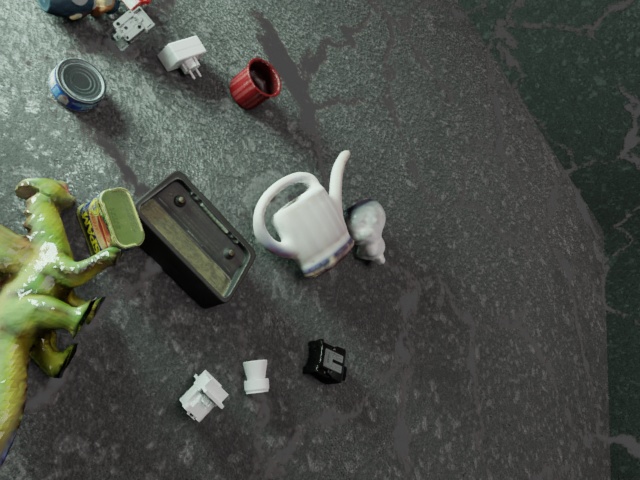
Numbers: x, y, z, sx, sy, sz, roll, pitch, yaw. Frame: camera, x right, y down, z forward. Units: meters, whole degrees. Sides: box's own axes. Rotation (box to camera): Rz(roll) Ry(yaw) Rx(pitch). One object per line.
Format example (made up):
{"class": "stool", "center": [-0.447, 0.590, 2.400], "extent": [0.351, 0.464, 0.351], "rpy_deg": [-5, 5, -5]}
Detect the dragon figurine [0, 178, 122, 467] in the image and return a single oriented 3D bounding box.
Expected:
{"class": "dragon figurine", "center": [-0.424, 0.074, 0.679], "extent": [0.241, 0.120, 0.420], "rpy_deg": [29, 50, -14]}

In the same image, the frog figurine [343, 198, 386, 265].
{"class": "frog figurine", "center": [0.120, -0.016, 1.252], "extent": [0.160, 0.121, 0.138], "rpy_deg": [57, 22, 5]}

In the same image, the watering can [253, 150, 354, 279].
{"class": "watering can", "center": [0.003, -0.058, 1.143], "extent": [0.353, 0.103, 0.223], "rpy_deg": [-37, 100, -38]}
